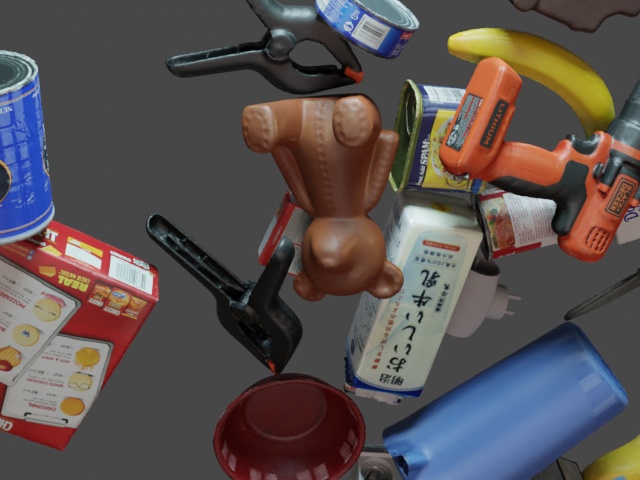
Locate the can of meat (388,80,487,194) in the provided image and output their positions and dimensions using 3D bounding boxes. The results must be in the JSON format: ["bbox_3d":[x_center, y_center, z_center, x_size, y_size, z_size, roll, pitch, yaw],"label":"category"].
[{"bbox_3d":[0.115,-0.092,0.984,0.084,0.057,0.102,3,121,-11],"label":"can of meat"}]

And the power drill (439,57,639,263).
[{"bbox_3d":[0.213,-0.090,0.940,0.187,0.057,0.184,22,96,-18],"label":"power drill"}]

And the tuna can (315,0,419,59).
[{"bbox_3d":[0.039,-0.190,0.899,0.086,0.086,0.034,24,117,-20],"label":"tuna can"}]

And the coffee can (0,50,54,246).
[{"bbox_3d":[-0.287,-0.079,0.916,0.102,0.103,0.140,-2,121,-6],"label":"coffee can"}]

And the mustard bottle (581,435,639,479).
[{"bbox_3d":[0.359,0.280,1.237,0.192,0.058,0.096,-36,123,14],"label":"mustard bottle"}]

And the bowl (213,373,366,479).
[{"bbox_3d":[-0.034,0.197,1.141,0.162,0.055,0.162,-3,121,-5],"label":"bowl"}]

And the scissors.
[{"bbox_3d":[0.342,0.017,1.101,0.202,0.016,0.096,-17,120,3],"label":"scissors"}]

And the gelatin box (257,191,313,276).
[{"bbox_3d":[-0.007,0.001,1.042,0.089,0.030,0.073,19,115,-17],"label":"gelatin box"}]

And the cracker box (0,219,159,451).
[{"bbox_3d":[-0.277,0.087,1.036,0.164,0.072,0.214,25,116,-21],"label":"cracker box"}]

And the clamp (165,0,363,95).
[{"bbox_3d":[-0.039,-0.182,0.922,0.171,0.039,0.120,9,125,-16],"label":"clamp"}]

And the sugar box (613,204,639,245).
[{"bbox_3d":[0.362,-0.066,1.037,0.176,0.048,0.093,-15,122,7],"label":"sugar box"}]

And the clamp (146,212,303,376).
[{"bbox_3d":[-0.062,0.057,1.028,0.165,0.036,0.210,6,138,37],"label":"clamp"}]

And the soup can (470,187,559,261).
[{"bbox_3d":[0.203,-0.024,1.029,0.102,0.068,0.068,-14,122,0],"label":"soup can"}]

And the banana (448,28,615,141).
[{"bbox_3d":[0.207,-0.145,0.974,0.197,0.037,0.070,33,110,-23],"label":"banana"}]

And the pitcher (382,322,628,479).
[{"bbox_3d":[0.201,0.198,1.139,0.243,0.149,0.145,-36,103,11],"label":"pitcher"}]

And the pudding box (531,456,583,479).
[{"bbox_3d":[0.267,0.313,1.213,0.039,0.113,0.090,28,114,-19],"label":"pudding box"}]
